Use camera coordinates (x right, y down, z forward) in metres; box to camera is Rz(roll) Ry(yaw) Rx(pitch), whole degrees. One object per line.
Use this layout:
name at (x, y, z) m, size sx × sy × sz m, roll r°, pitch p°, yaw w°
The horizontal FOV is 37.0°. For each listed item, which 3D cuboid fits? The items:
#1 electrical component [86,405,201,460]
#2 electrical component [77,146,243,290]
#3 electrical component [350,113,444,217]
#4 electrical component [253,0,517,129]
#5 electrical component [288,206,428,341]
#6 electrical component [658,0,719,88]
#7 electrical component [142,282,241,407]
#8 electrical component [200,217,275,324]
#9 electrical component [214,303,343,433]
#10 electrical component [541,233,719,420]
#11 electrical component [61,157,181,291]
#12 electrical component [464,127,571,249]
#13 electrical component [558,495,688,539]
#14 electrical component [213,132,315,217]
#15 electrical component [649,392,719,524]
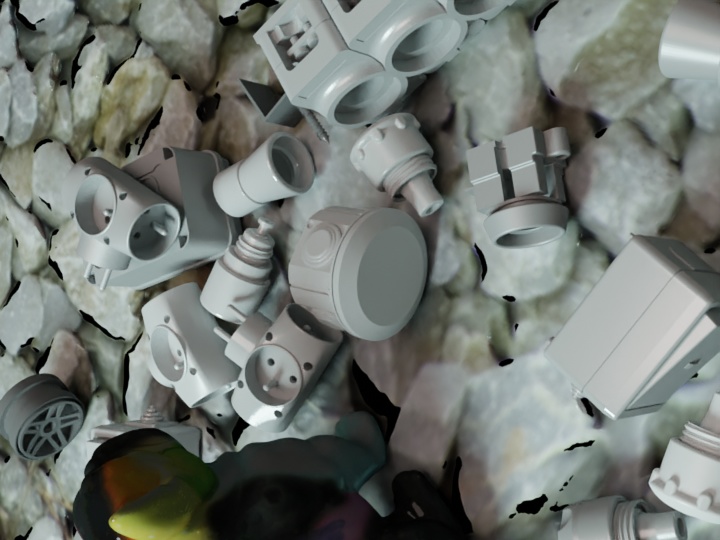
electrical component at (-0.158, 0.147, 0.776) m, size 0.062 × 0.061 × 0.096 m, roll 0°, pitch 88°, yaw 37°
electrical component at (-0.146, -0.036, 0.777) m, size 0.113 × 0.057 × 0.078 m, roll -19°, pitch 77°, yaw 34°
electrical component at (0.027, -0.062, 0.659) m, size 0.048 × 0.048 × 0.062 m, roll -43°, pitch 72°, yaw 27°
electrical component at (0.025, -0.155, 0.635) m, size 0.150 × 0.089 × 0.061 m, roll -40°, pitch 66°, yaw 29°
electrical component at (0.000, 0.000, 0.655) m, size 0.051 × 0.080 × 0.080 m, roll 12°, pitch 95°, yaw 41°
electrical component at (0.186, -0.112, 0.542) m, size 0.055 × 0.045 × 0.045 m, roll 26°, pitch 103°, yaw 34°
electrical component at (-0.126, 0.060, 0.765) m, size 0.079 × 0.044 × 0.077 m, roll -38°, pitch 77°, yaw 47°
electrical component at (-0.079, 0.000, 0.737) m, size 0.040 × 0.040 × 0.078 m, roll 37°, pitch 109°, yaw 32°
electrical component at (-0.062, 0.054, 0.713) m, size 0.079 × 0.044 × 0.077 m, roll 37°, pitch 110°, yaw 13°
electrical component at (0.146, 0.037, 0.555) m, size 0.061 × 0.062 × 0.096 m, roll 46°, pitch 114°, yaw 29°
electrical component at (-0.169, -0.026, 0.728) m, size 0.077 × 0.044 × 0.079 m, roll 32°, pitch 107°, yaw 33°
electrical component at (0.092, -0.044, 0.610) m, size 0.066 × 0.048 × 0.055 m, roll -18°, pitch 71°, yaw 34°
electrical component at (0.140, 0.140, 0.567) m, size 0.062 × 0.043 × 0.043 m, roll -19°, pitch 77°, yaw 33°
electrical component at (-0.068, -0.062, 0.732) m, size 0.065 × 0.044 × 0.044 m, roll -23°, pitch 75°, yaw 38°
electrical component at (0.177, 0.093, 0.542) m, size 0.048 × 0.048 × 0.062 m, roll 21°, pitch 94°, yaw 35°
